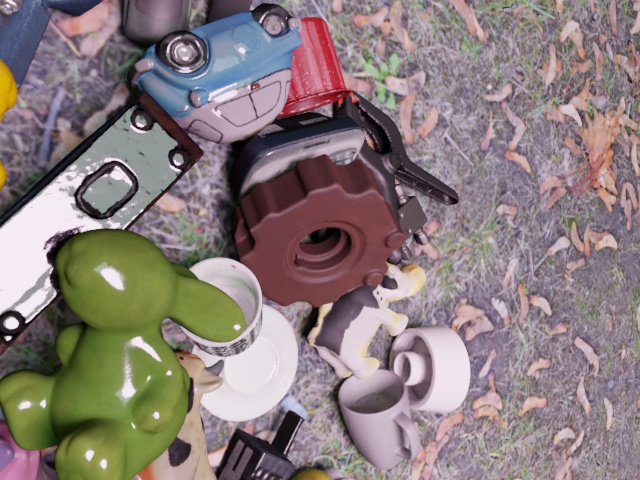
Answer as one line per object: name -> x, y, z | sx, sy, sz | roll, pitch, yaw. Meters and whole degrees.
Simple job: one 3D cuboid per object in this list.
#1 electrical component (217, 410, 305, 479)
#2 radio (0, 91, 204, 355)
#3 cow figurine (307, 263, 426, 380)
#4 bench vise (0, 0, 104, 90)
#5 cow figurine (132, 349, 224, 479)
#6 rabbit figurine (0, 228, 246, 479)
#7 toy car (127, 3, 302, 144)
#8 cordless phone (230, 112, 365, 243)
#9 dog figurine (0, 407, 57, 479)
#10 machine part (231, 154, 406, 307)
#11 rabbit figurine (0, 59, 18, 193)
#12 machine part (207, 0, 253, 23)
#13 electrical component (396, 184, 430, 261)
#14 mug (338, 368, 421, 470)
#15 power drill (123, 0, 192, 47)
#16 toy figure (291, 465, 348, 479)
electrical component -> -0.064, 0.235, 0.574 | 0.047, 0.075, 0.119 | 36, 77, -28
radio -> -0.205, -0.018, 0.444 | 0.073, 0.131, 0.229 | 46, 68, -21
cow figurine -> 0.056, 0.078, 0.652 | 0.098, 0.068, 0.167 | 45, 68, -18
bench vise -> -0.279, -0.232, 0.395 | 0.240, 0.129, 0.223 | 27, 86, -42
cow figurine -> -0.141, 0.191, 0.511 | 0.127, 0.086, 0.194 | -37, 124, -54
rabbit figurine -> -0.131, 0.071, 0.382 | 0.159, 0.121, 0.170 | -15, 122, -45
toy car -> -0.085, -0.142, 0.493 | 0.162, 0.109, 0.102 | -26, 104, -19
cordless phone -> -0.022, -0.041, 0.599 | 0.146, 0.089, 0.184 | -21, 121, -30
dog figurine -> -0.285, 0.205, 0.419 | 0.191, 0.109, 0.219 | -21, 105, -31
machine part -> -0.001, -0.002, 0.559 | 0.179, 0.056, 0.179 | -10, 135, -10
rabbit figurine -> -0.279, -0.085, 0.365 | 0.162, 0.173, 0.122 | 49, 30, -20
machine part -> -0.093, -0.255, 0.549 | 0.039, 0.084, 0.138 | 6, 97, -57
electrical component -> 0.108, -0.024, 0.705 | 0.063, 0.021, 0.094 | -37, 110, -25
mug -> 0.081, 0.226, 0.651 | 0.081, 0.110, 0.107 | -31, 122, -33
power drill -> -0.124, -0.285, 0.446 | 0.086, 0.207, 0.231 | 5, 101, -28
toy figure -> 0.016, 0.351, 0.625 | 0.089, 0.082, 0.180 | -25, 107, -31
